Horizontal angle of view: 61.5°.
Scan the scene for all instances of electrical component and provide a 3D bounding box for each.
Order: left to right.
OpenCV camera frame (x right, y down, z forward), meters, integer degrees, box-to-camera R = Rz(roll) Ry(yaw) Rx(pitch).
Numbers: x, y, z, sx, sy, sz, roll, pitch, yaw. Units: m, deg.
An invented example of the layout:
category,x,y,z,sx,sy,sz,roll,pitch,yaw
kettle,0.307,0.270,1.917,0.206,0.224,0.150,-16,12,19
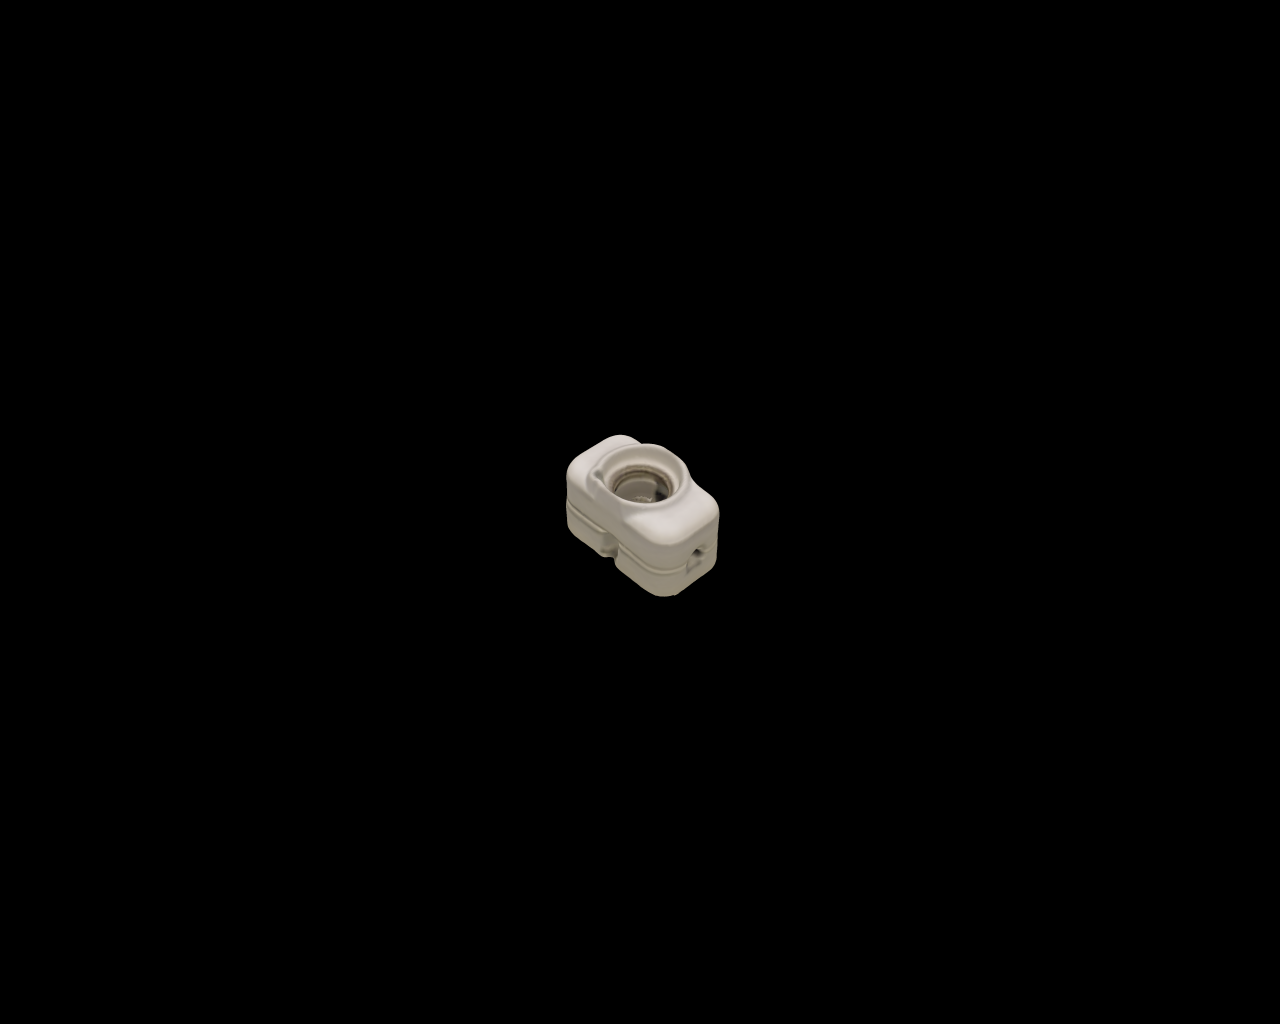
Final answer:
category,x,y,z,sx,sy,sz,roll,pitch,yaw
electrical component,0.001,-0.003,0.650,0.054,0.059,0.095,-33,54,-29
